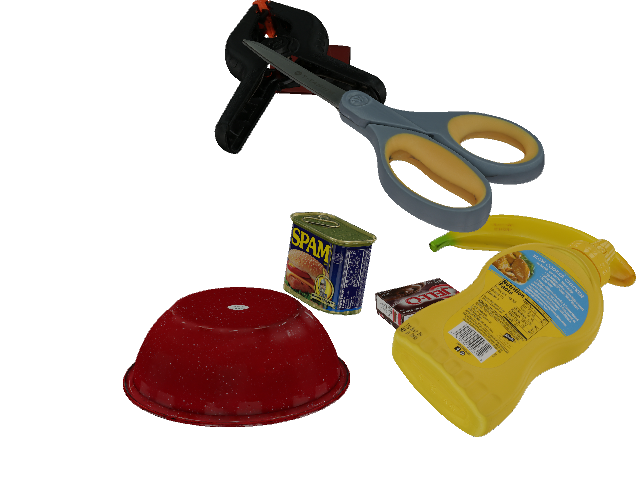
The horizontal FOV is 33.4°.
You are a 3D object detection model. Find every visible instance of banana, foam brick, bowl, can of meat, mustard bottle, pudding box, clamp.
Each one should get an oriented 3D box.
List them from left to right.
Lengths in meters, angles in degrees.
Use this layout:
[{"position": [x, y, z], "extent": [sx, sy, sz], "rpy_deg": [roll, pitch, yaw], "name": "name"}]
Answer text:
[{"position": [-0.058, 0.072, 0.751], "extent": [0.162, 0.055, 0.162], "rpy_deg": [0, 16, 0], "name": "bowl"}, {"position": [-0.017, -0.129, 0.781], "extent": [0.120, 0.039, 0.171], "rpy_deg": [-7, 43, 1], "name": "clamp"}, {"position": [-0.011, -0.176, 1.097], "extent": [0.078, 0.051, 0.053], "rpy_deg": [1, 11, -9], "name": "foam brick"}, {"position": [0.007, 0.024, 1.131], "extent": [0.057, 0.084, 0.102], "rpy_deg": [-4, 20, -37], "name": "can of meat"}, {"position": [0.149, 0.096, 1.566], "extent": [0.113, 0.039, 0.090], "rpy_deg": [-14, 22, -19], "name": "pudding box"}, {"position": [0.151, 0.055, 0.791], "extent": [0.191, 0.096, 0.058], "rpy_deg": [-34, -29, -24], "name": "mustard bottle"}, {"position": [0.210, 0.007, 1.039], "extent": [0.198, 0.037, 0.069], "rpy_deg": [9, 47, 23], "name": "banana"}]

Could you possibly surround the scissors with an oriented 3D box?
[{"position": [0.041, -0.071, 0.576], "extent": [0.096, 0.016, 0.202], "rpy_deg": [-17, 43, -21], "name": "scissors"}]
